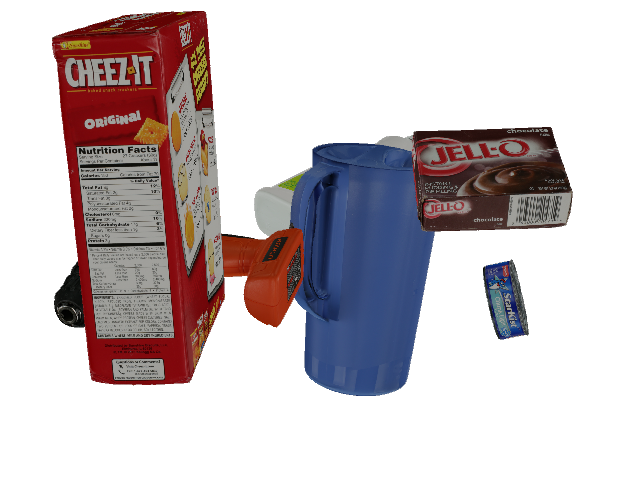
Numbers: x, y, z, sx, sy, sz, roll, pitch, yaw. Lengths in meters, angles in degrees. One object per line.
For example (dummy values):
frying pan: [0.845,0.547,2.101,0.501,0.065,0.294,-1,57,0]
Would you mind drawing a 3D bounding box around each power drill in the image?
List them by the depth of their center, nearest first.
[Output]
power drill: [-0.117,0.027,0.928,0.188,0.057,0.184,8,30,12]

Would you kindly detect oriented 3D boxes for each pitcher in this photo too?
pitcher: [0.039,0.028,1.063,0.149,0.243,0.145,5,14,-2]

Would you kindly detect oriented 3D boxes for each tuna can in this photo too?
tuna can: [0.206,0.066,1.189,0.034,0.086,0.086,-13,-3,13]

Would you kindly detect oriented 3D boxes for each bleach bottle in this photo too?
bleach bottle: [0.038,-0.075,1.345,0.103,0.068,0.250,25,43,34]

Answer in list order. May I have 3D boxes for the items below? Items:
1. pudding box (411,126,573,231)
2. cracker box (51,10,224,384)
pudding box: [0.129,-0.048,0.821,0.113,0.039,0.090,0,39,0]
cracker box: [-0.112,-0.035,0.694,0.072,0.214,0.164,-2,16,4]
